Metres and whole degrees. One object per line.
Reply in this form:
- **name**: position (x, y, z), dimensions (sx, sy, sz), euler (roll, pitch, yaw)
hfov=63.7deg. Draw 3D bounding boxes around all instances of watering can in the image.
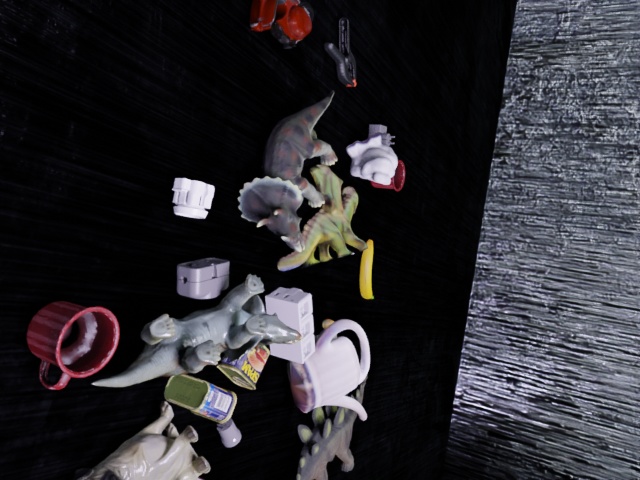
- **watering can**: position (0.033, 0.359, 1.286), dimensions (0.226, 0.105, 0.341), euler (-18, 117, -25)

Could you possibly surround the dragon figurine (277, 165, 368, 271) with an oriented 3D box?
- **dragon figurine**: position (0.004, -0.063, 1.259), dimensions (0.412, 0.121, 0.243), euler (-7, 85, -61)

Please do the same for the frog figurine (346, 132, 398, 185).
- **frog figurine**: position (0.152, -0.196, 1.387), dimensions (0.138, 0.162, 0.120), euler (-11, 144, -25)
